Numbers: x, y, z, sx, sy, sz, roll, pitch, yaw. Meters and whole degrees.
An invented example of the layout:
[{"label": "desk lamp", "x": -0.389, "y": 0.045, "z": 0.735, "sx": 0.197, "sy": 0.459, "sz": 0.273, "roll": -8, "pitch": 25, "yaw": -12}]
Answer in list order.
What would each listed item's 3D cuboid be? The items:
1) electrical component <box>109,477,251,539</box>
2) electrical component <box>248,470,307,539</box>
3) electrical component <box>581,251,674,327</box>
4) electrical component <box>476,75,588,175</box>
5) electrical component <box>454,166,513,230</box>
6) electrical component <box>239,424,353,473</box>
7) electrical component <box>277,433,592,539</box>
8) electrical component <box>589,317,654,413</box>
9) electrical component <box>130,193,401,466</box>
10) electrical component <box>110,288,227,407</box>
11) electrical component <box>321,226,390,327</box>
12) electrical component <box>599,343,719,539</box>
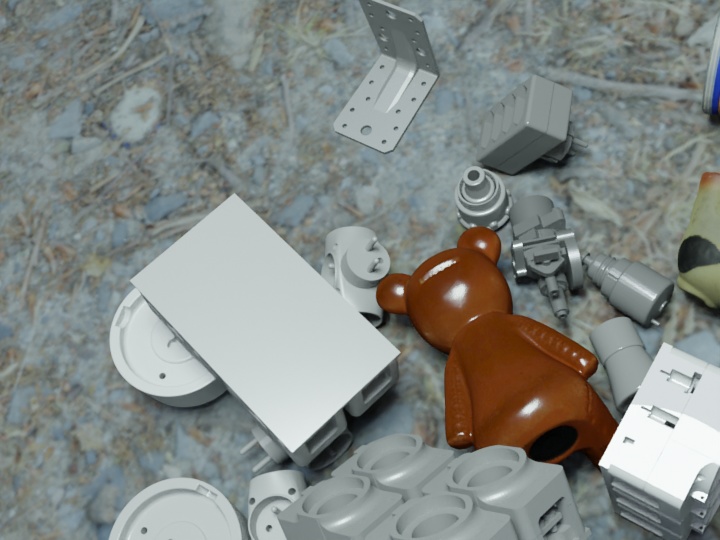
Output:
[{"label": "electrical component", "x": -0.131, "y": 0.218, "z": 0.819, "sx": 0.108, "sy": 0.060, "sz": 0.108, "roll": -6, "pitch": 65, "yaw": 13}, {"label": "electrical component", "x": -0.041, "y": 0.191, "z": 0.815, "sx": 0.079, "sy": 0.044, "sz": 0.077, "roll": -15, "pitch": 63, "yaw": 9}, {"label": "electrical component", "x": 0.204, "y": 0.010, "z": 0.827, "sx": 0.078, "sy": 0.040, "sz": 0.040, "roll": 35, "pitch": 80, "yaw": 27}, {"label": "electrical component", "x": 0.150, "y": -0.111, "z": 0.884, "sx": 0.076, "sy": 0.083, "sz": 0.047, "roll": 19, "pitch": 68, "yaw": -18}, {"label": "electrical component", "x": 0.098, "y": -0.063, "z": 0.878, "sx": 0.048, "sy": 0.062, "sz": 0.048, "roll": -6, "pitch": 65, "yaw": 13}, {"label": "electrical component", "x": -0.059, "y": 0.127, "z": 0.849, "sx": 0.079, "sy": 0.043, "sz": 0.077, "roll": -39, "pitch": 62, "yaw": -3}, {"label": "electrical component", "x": 0.042, "y": 0.167, "z": 0.717, "sx": 0.105, "sy": 0.060, "sz": 0.186, "roll": -32, "pitch": 18, "yaw": -36}, {"label": "electrical component", "x": 0.199, "y": 0.068, "z": 0.803, "sx": 0.044, "sy": 0.044, "sz": 0.065, "roll": -23, "pitch": 57, "yaw": 5}, {"label": "electrical component", "x": -0.070, "y": 0.046, "z": 0.821, "sx": 0.105, "sy": 0.060, "sz": 0.186, "roll": -42, "pitch": 69, "yaw": -14}, {"label": "electrical component", "x": -0.145, "y": 0.061, "z": 0.891, "sx": 0.108, "sy": 0.060, "sz": 0.108, "roll": -3, "pitch": 66, "yaw": 6}, {"label": "electrical component", "x": 0.000, "y": 0.000, "z": 0.871, "sx": 0.044, "sy": 0.079, "sz": 0.077, "roll": 5, "pitch": 64, "yaw": -18}, {"label": "electrical component", "x": 0.212, "y": 0.122, "z": 0.712, "sx": 0.062, "sy": 0.150, "sz": 0.089, "roll": 26, "pitch": 76, "yaw": 25}]
